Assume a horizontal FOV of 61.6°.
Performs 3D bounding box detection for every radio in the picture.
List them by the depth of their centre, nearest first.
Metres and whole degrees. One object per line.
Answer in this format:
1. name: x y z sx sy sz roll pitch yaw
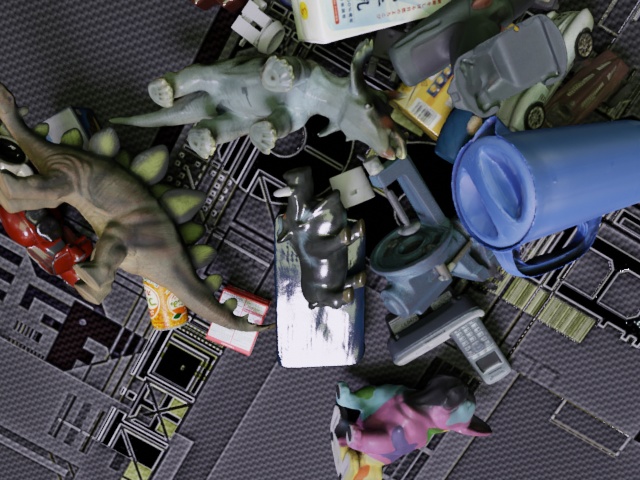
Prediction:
1. radio: 0.001 0.068 0.785 0.131 0.073 0.229 0 102 2

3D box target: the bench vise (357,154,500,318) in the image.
1. bench vise: 0.142 -0.024 0.710 0.224 0.129 0.240 -38 112 -8

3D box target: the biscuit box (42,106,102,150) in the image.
1. biscuit box: -0.317 -0.089 0.776 0.059 0.063 0.202 -27 99 7

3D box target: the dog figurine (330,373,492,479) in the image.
1. dog figurine: 0.134 0.276 0.798 0.219 0.109 0.191 -1 124 -9

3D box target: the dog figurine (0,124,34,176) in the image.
1. dog figurine: -0.527 -0.091 0.781 0.172 0.121 0.190 45 114 -2

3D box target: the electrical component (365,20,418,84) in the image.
1. electrical component: 0.100 -0.266 0.740 0.063 0.021 0.094 18 102 0

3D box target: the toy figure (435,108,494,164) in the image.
1. toy figure: 0.196 -0.168 0.665 0.057 0.064 0.154 22 99 -40

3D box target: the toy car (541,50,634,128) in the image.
1. toy car: 0.327 -0.171 0.725 0.202 0.053 0.089 -44 82 11

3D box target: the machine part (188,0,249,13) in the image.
1. machine part: -0.137 -0.396 0.712 0.179 0.056 0.179 1 101 4

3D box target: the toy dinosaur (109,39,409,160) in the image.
1. toy dinosaur: -0.078 -0.189 0.703 0.405 0.192 0.131 12 118 29

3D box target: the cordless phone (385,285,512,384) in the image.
1. cordless phone: 0.193 0.165 0.796 0.146 0.089 0.184 -34 116 8

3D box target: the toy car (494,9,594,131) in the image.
1. toy car: 0.277 -0.211 0.694 0.056 0.074 0.201 39 84 -34

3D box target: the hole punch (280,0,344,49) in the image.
1. hole punch: 0.014 -0.342 0.699 0.116 0.092 0.142 25 98 -5

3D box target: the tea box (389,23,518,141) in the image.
1. tea box: 0.180 -0.226 0.720 0.098 0.068 0.169 39 99 -6

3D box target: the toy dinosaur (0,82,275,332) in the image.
1. toy dinosaur: -0.242 -0.013 0.704 0.198 0.105 0.470 -46 110 -30

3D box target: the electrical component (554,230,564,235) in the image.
1. electrical component: 0.331 -0.056 0.757 0.102 0.045 0.078 -41 109 10

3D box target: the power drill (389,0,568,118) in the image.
1. power drill: 0.190 -0.231 0.584 0.232 0.207 0.085 -27 129 18

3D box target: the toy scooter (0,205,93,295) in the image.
1. toy scooter: -0.379 -0.001 0.762 0.075 0.135 0.183 -43 101 -30

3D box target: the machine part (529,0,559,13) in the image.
1. machine part: 0.257 -0.352 0.708 0.139 0.039 0.084 11 110 -3

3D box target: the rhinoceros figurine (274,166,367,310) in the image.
1. rhinoceros figurine: -0.001 -0.002 0.697 0.112 0.073 0.190 -2 109 26
